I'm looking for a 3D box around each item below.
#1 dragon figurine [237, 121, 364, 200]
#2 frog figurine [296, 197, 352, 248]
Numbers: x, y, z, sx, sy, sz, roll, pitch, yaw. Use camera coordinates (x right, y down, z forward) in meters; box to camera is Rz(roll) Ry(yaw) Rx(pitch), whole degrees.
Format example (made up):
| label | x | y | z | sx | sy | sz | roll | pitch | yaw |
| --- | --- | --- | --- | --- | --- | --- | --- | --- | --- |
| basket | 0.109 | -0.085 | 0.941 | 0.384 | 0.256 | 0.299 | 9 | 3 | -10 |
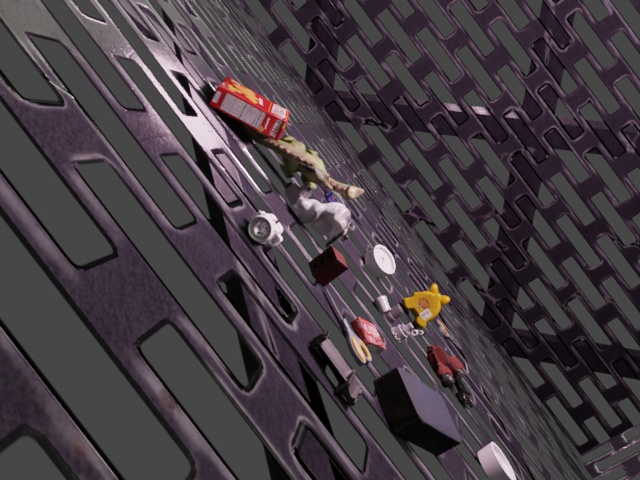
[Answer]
| label | x | y | z | sx | sy | sz | roll | pitch | yaw |
| --- | --- | --- | --- | --- | --- | --- | --- | --- | --- |
| dragon figurine | -0.048 | -0.225 | 1.490 | 0.407 | 0.122 | 0.245 | 27 | 3 | -25 |
| frog figurine | 0.004 | -0.073 | 1.447 | 0.159 | 0.124 | 0.136 | 43 | -17 | -8 |
